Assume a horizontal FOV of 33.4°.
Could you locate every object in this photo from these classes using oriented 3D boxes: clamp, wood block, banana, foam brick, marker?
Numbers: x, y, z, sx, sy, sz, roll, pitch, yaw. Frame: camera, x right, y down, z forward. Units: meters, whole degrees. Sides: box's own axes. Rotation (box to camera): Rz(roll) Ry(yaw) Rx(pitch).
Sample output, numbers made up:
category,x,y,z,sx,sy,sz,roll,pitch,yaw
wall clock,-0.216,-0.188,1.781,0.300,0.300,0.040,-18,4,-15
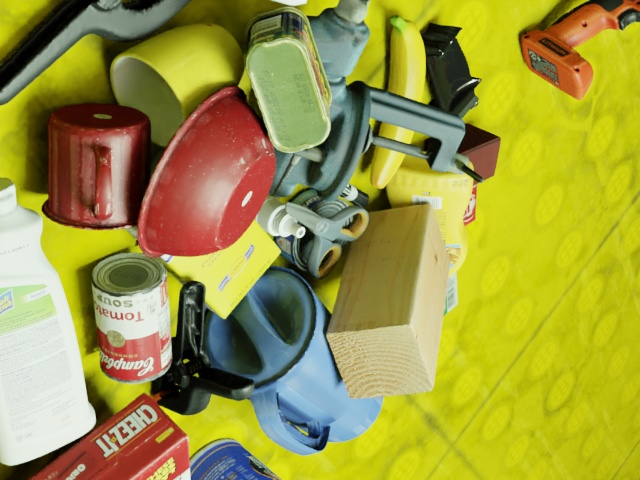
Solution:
category,x,y,z,sx,sy,sz,roll,pitch,yaw
clamp,-0.177,-0.186,0.824,0.209,0.036,0.165,-11,122,-44
wood block,0.077,0.061,1.124,0.206,0.090,0.091,-72,148,-52
banana,0.081,-0.152,1.130,0.069,0.037,0.198,-27,132,-41
foam brick,0.165,-0.096,1.250,0.078,0.053,0.051,-24,130,-35
marker,0.017,-0.059,1.138,0.121,0.020,0.020,27,93,-52
clamp,-0.118,0.129,1.023,0.039,0.120,0.172,-14,152,-30

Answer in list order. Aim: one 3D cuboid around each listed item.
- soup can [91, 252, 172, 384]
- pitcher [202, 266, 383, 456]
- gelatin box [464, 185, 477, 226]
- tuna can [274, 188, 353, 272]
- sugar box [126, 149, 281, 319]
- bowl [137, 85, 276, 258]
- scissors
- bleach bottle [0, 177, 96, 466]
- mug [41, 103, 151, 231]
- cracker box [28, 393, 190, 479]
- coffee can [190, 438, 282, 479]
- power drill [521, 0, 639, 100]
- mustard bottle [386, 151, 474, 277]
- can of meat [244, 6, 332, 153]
category,x,y,z,sx,sy,sz,roll,pitch,yaw
soup can,-0.171,0.071,0.975,0.068,0.069,0.102,-25,132,-35
pitcher,-0.019,0.143,1.137,0.149,0.145,0.242,-55,145,-10
gelatin box,0.153,-0.040,1.292,0.089,0.030,0.073,-30,134,-32
tuna can,-0.007,-0.011,1.131,0.086,0.034,0.086,-27,132,-34
sugar box,-0.113,-0.008,1.006,0.093,0.048,0.176,-51,143,-11
bowl,-0.083,-0.044,0.888,0.162,0.055,0.162,-56,166,-22
scissors,-0.007,0.001,1.057,0.096,0.016,0.201,-61,158,17
bleach bottle,-0.249,0.064,0.891,0.102,0.068,0.251,-24,128,-37
mug,-0.176,-0.057,0.853,0.093,0.117,0.081,0,113,-11
cracker box,-0.204,0.258,1.017,0.164,0.072,0.214,-37,155,-26
coffee can,-0.079,0.298,1.170,0.102,0.140,0.103,-27,132,-35
power drill,0.348,-0.248,1.261,0.187,0.185,0.057,-38,138,-11
mustard bottle,0.124,-0.008,1.231,0.058,0.096,0.192,-74,166,-53
can of meat,-0.026,-0.133,0.886,0.057,0.084,0.102,-16,115,7
